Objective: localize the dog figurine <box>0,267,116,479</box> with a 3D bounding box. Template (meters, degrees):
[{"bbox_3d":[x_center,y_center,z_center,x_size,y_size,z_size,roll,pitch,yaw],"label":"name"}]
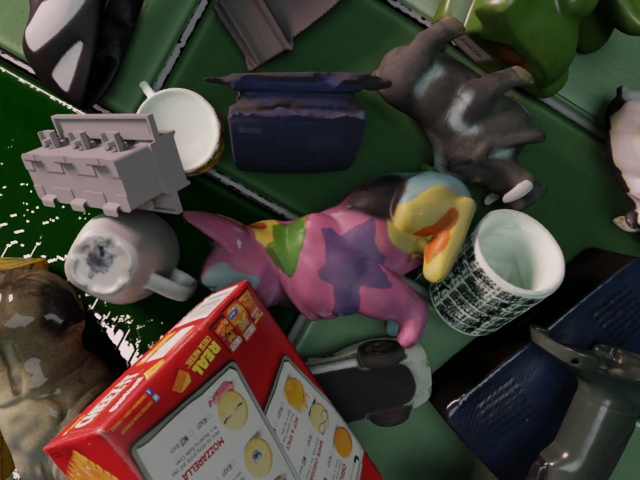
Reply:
[{"bbox_3d":[-0.164,0.120,0.387,0.172,0.121,0.190,6,120,14],"label":"dog figurine"}]

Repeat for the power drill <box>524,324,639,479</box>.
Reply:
[{"bbox_3d":[0.185,0.179,0.434,0.232,0.086,0.207,13,91,-7],"label":"power drill"}]

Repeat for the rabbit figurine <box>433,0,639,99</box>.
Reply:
[{"bbox_3d":[0.212,-0.221,0.457,0.159,0.121,0.170,33,94,-14],"label":"rabbit figurine"}]

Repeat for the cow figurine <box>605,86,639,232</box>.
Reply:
[{"bbox_3d":[0.310,-0.058,0.501,0.068,0.098,0.167,-22,115,-9],"label":"cow figurine"}]

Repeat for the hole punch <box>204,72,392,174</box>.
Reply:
[{"bbox_3d":[-0.021,-0.098,0.452,0.142,0.116,0.092,2,102,-5],"label":"hole punch"}]

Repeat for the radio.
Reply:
[{"bbox_3d":[0.228,0.126,0.510,0.229,0.073,0.131,-39,97,0],"label":"radio"}]

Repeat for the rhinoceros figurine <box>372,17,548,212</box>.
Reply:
[{"bbox_3d":[0.133,-0.106,0.483,0.190,0.073,0.112,42,88,-6],"label":"rhinoceros figurine"}]

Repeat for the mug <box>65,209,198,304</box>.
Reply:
[{"bbox_3d":[-0.158,0.022,0.448,0.109,0.107,0.081,36,92,-5],"label":"mug"}]

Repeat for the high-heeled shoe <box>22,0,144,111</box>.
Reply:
[{"bbox_3d":[-0.142,-0.219,0.441,0.249,0.086,0.145,-27,89,7],"label":"high-heeled shoe"}]

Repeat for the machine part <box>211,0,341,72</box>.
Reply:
[{"bbox_3d":[-0.022,-0.216,0.479,0.139,0.039,0.084,-31,91,-1],"label":"machine part"}]

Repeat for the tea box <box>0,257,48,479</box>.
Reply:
[{"bbox_3d":[-0.278,0.102,0.447,0.068,0.098,0.169,1,93,-5],"label":"tea box"}]

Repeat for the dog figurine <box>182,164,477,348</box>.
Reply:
[{"bbox_3d":[-0.001,-0.001,0.463,0.219,0.108,0.191,22,93,-4],"label":"dog figurine"}]

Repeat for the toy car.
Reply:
[{"bbox_3d":[0.004,0.141,0.498,0.202,0.056,0.073,-11,101,-3],"label":"toy car"}]
